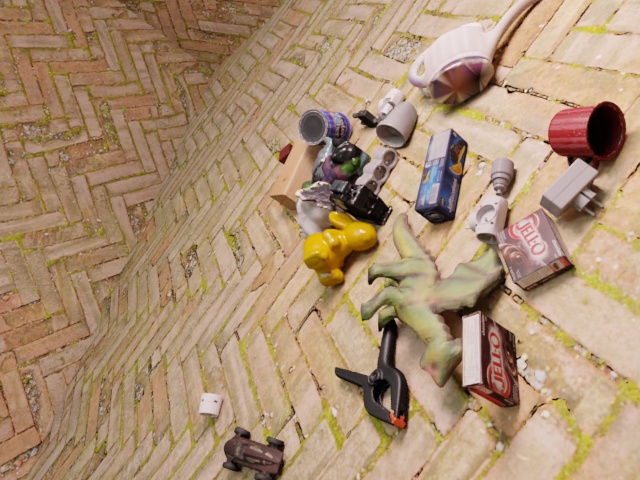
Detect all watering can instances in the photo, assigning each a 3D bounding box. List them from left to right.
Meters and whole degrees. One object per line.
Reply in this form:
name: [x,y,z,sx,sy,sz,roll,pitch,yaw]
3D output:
watering can: [0.359,-0.445,1.205,0.344,0.102,0.230,-23,43,31]

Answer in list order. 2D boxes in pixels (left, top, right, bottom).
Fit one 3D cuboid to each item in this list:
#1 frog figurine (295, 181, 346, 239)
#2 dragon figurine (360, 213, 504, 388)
frog figurine: [0.004,-0.068,1.345,0.137,0.155,0.125,10,48,13]
dragon figurine: [0.211,0.070,0.936,0.242,0.120,0.420,-8,43,29]
